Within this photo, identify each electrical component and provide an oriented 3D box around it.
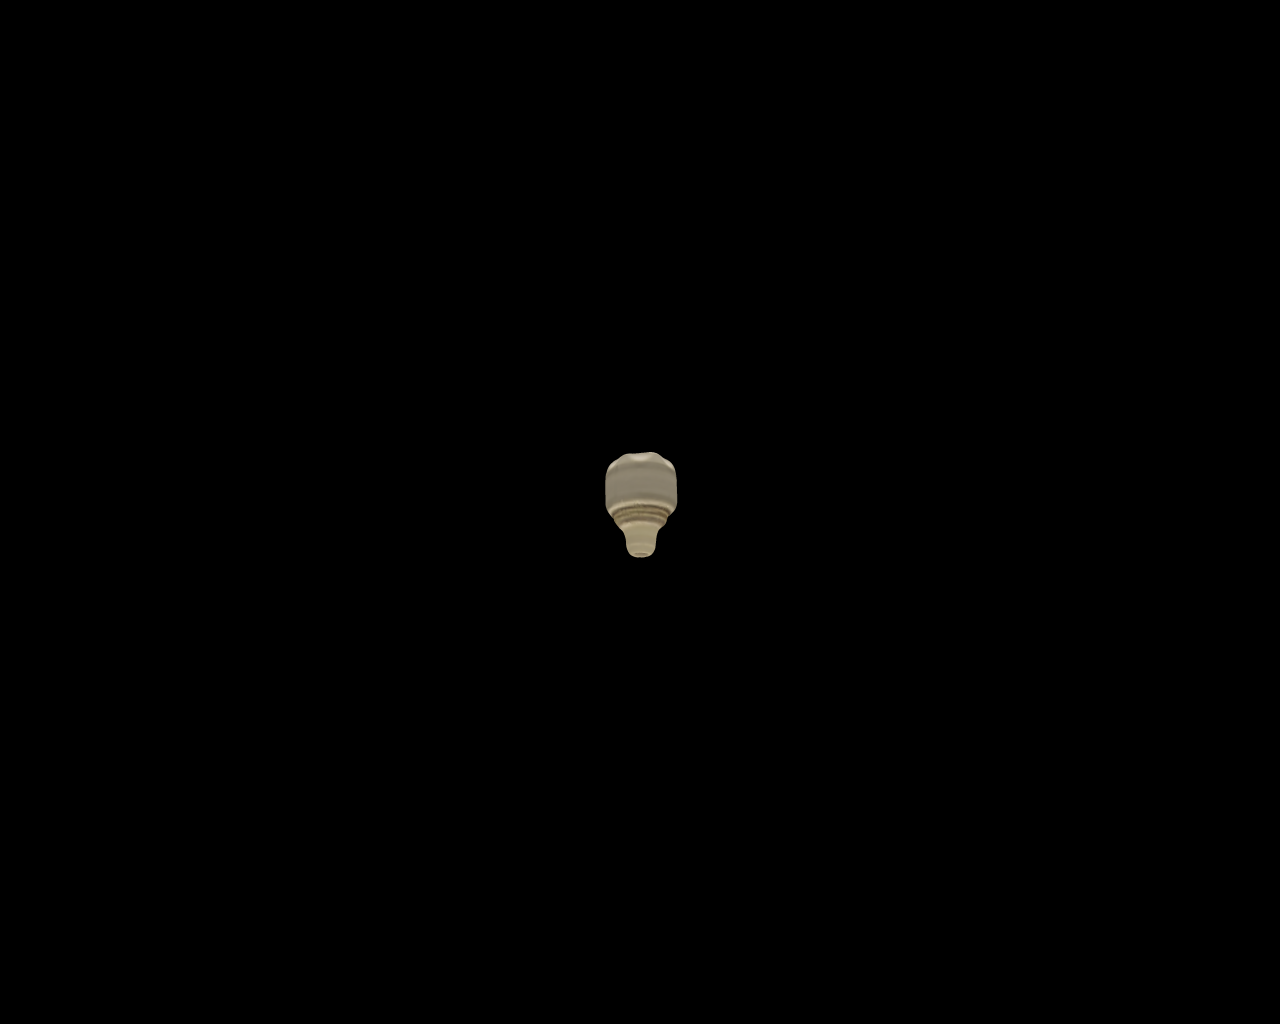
[{"bbox_3d":[0.001,-0.003,0.650,0.043,0.062,0.043,0,-19,0],"label":"electrical component"}]
